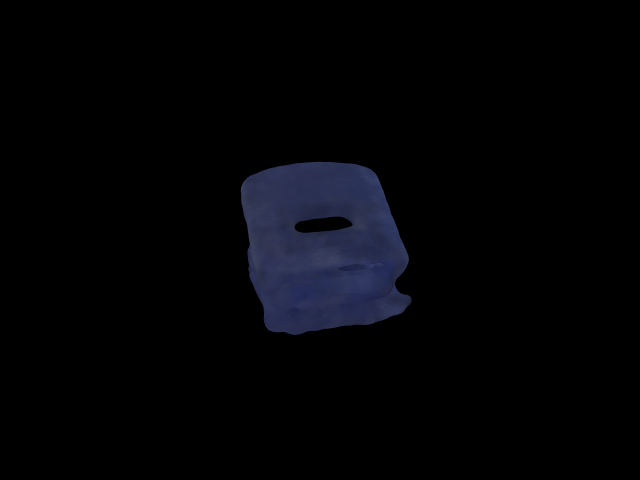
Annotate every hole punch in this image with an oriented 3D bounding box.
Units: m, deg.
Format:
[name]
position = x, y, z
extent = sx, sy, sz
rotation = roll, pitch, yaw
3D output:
[hole punch]
position = 0.004, 0.001, 0.400
extent = 0.109, 0.091, 0.101
rotation = -7, 27, -14
